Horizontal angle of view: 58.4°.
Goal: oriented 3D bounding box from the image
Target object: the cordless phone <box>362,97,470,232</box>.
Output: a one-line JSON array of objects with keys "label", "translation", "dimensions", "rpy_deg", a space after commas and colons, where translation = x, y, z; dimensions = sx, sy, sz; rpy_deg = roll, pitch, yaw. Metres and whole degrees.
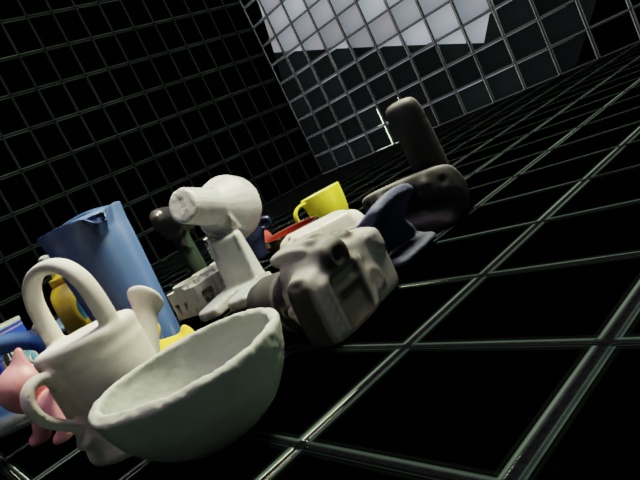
[{"label": "cordless phone", "translation": [0.119, -0.100, 0.825], "dimensions": [0.147, 0.185, 0.094], "rpy_deg": [-22, 10, 23]}]

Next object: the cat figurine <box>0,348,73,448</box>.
[{"label": "cat figurine", "translation": [-0.345, 0.187, 0.700], "dimensions": [0.127, 0.118, 0.067], "rpy_deg": [-20, 11, 34]}]

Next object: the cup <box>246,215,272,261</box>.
[{"label": "cup", "translation": [-0.150, -0.001, 1.328], "dimensions": [0.117, 0.095, 0.092], "rpy_deg": [-23, 9, 19]}]

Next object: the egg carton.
[{"label": "egg carton", "translation": [0.008, 0.003, 0.925], "dimensions": [0.150, 0.069, 0.107], "rpy_deg": [-28, 9, -12]}]

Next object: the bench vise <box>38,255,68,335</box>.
[{"label": "bench vise", "translation": [-0.482, 0.120, 1.163], "dimensions": [0.121, 0.220, 0.207], "rpy_deg": [-27, 9, -4]}]

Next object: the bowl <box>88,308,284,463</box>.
[{"label": "bowl", "translation": [-0.093, 0.127, 0.466], "dimensions": [0.167, 0.075, 0.167], "rpy_deg": [-25, 9, 4]}]

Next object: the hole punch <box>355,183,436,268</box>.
[{"label": "hole punch", "translation": [0.077, -0.011, 0.739], "dimensions": [0.100, 0.091, 0.109], "rpy_deg": [-18, 12, 42]}]

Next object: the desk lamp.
[{"label": "desk lamp", "translation": [-0.163, -0.002, 0.977], "dimensions": [0.117, 0.213, 0.203], "rpy_deg": [-23, 9, 19]}]

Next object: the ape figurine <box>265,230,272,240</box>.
[{"label": "ape figurine", "translation": [-0.158, -0.009, 1.414], "dimensions": [0.076, 0.092, 0.078], "rpy_deg": [-22, 10, 27]}]

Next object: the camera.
[{"label": "camera", "translation": [-0.010, 0.045, 0.620], "dimensions": [0.136, 0.101, 0.143], "rpy_deg": [-19, 11, 40]}]

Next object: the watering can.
[{"label": "watering can", "translation": [-0.217, 0.105, 0.559], "dimensions": [0.101, 0.194, 0.173], "rpy_deg": [-25, 9, 8]}]

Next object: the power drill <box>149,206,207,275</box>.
[{"label": "power drill", "translation": [-0.305, 0.017, 1.297], "dimensions": [0.075, 0.208, 0.229], "rpy_deg": [-26, 9, -2]}]

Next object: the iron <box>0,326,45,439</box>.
[{"label": "iron", "translation": [-0.445, 0.196, 0.857], "dimensions": [0.258, 0.141, 0.118], "rpy_deg": [-26, 9, 1]}]

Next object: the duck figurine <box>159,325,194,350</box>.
[{"label": "duck figurine", "translation": [-0.217, 0.134, 0.747], "dimensions": [0.105, 0.086, 0.077], "rpy_deg": [-29, 9, -18]}]
